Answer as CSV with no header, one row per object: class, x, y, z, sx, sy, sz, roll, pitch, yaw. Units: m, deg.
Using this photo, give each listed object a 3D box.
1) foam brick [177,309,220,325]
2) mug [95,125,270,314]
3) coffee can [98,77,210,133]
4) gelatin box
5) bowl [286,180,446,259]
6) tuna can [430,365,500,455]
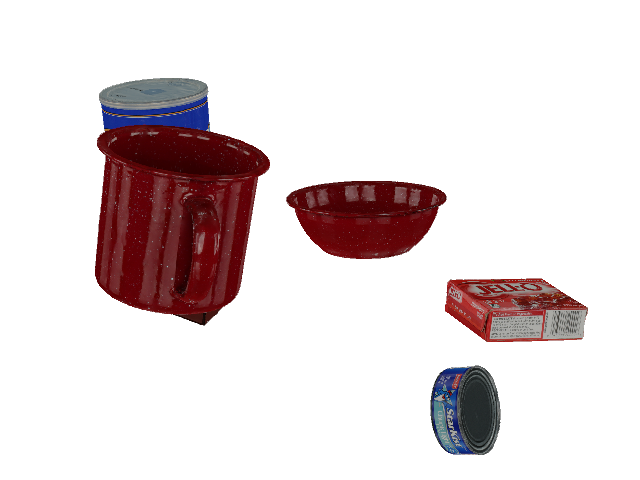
foam brick,-0.115,0.025,0.866,0.078,0.051,0.053,19,30,15
mug,-0.075,-0.007,0.574,0.093,0.081,0.117,1,22,-24
coffee can,-0.155,-0.078,1.032,0.103,0.140,0.103,-3,21,1
gelatin box,0.154,0.053,0.845,0.089,0.030,0.073,0,16,-19
bowl,0.047,-0.019,1.076,0.162,0.055,0.162,-2,14,0
tuna can,0.141,0.165,1.038,0.034,0.086,0.085,-8,-5,35
